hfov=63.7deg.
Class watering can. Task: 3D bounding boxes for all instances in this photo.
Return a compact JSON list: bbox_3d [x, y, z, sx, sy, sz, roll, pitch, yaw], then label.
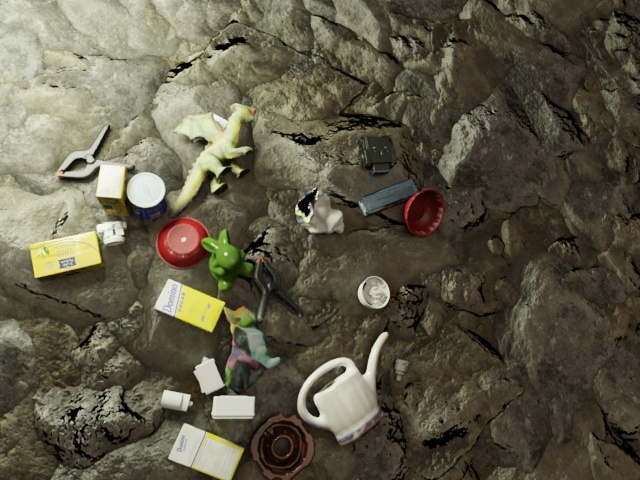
[{"bbox_3d":[0.106,0.434,1.481,0.350,0.103,0.225,-29,84,-19],"label":"watering can"}]

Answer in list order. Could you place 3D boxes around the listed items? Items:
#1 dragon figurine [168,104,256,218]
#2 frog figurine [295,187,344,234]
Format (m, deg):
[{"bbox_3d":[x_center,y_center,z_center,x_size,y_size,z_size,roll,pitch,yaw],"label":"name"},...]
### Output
[{"bbox_3d":[-0.352,-0.273,1.580,0.412,0.121,0.245,-36,78,-7],"label":"dragon figurine"},{"bbox_3d":[0.005,-0.082,1.629,0.158,0.121,0.140,29,55,-43],"label":"frog figurine"}]
